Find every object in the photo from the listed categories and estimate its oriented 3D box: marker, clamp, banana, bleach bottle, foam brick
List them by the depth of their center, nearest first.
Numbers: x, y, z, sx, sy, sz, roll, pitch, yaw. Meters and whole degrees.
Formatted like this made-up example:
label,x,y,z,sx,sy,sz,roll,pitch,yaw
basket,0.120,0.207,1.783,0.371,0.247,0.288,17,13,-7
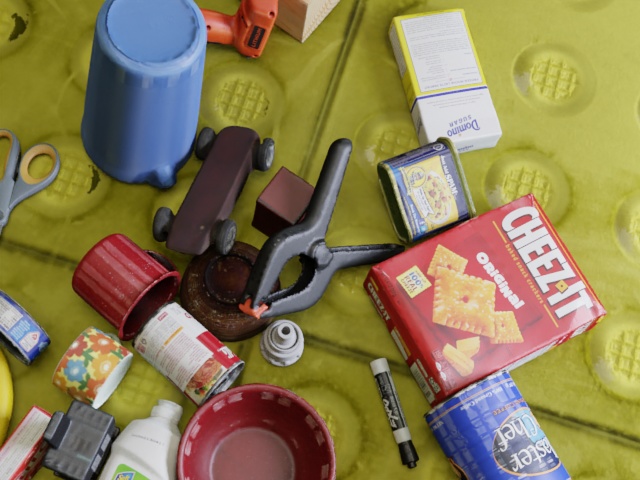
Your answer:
label,x,y,z,sx,sy,sz,roll,pitch,yaw
bleach bottle,-0.183,0.283,1.062,0.102,0.068,0.250,18,66,0
banana,-0.347,0.177,1.085,0.069,0.037,0.198,16,55,-33
clamp,-0.008,0.001,1.142,0.209,0.036,0.164,-36,119,-25
marker,0.081,0.187,1.148,0.020,0.020,0.121,-14,71,-11
foam brick,-0.039,-0.035,1.190,0.053,0.078,0.051,34,69,5

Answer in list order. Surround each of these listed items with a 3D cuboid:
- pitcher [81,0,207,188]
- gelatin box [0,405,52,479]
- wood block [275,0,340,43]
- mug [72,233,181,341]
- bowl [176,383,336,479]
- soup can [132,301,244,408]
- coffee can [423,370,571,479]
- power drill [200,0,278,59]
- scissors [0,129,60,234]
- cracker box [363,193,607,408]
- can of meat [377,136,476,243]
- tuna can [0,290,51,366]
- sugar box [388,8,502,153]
label,x,y,z,sx,sy,sz,roll,pitch,yaw
pitcher,-0.192,-0.175,1.139,0.149,0.243,0.145,23,66,-4
gelatin box,-0.297,0.216,1.069,0.030,0.073,0.089,31,69,6
wood block,-0.074,-0.349,1.301,0.206,0.090,0.090,36,70,8
mug,-0.202,0.042,1.145,0.081,0.093,0.117,38,39,14
bowl,-0.067,0.232,1.094,0.162,0.055,0.162,2,70,-7
soup can,-0.139,0.122,1.125,0.102,0.068,0.068,40,70,11
coffee can,0.185,0.220,1.101,0.102,0.103,0.140,-25,73,-14
power drill,-0.147,-0.270,1.224,0.187,0.185,0.057,4,68,-15
scissors,-0.339,-0.033,1.192,0.096,0.016,0.202,-4,70,-7
cracker box,0.180,0.065,1.177,0.213,0.072,0.164,-25,74,-15
can of meat,0.119,-0.055,1.210,0.084,0.057,0.102,-21,103,-11
tuna can,-0.321,0.090,1.109,0.086,0.086,0.033,39,69,9
sugar box,0.149,-0.190,1.287,0.093,0.048,0.176,-10,74,-9
